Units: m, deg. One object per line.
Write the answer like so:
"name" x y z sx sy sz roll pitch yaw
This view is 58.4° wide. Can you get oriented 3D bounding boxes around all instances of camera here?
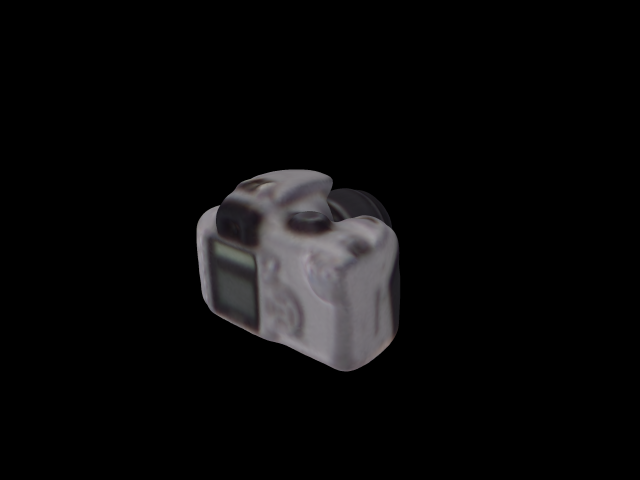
"camera" 0.004 0.001 0.400 0.142 0.101 0.137 17 27 37
